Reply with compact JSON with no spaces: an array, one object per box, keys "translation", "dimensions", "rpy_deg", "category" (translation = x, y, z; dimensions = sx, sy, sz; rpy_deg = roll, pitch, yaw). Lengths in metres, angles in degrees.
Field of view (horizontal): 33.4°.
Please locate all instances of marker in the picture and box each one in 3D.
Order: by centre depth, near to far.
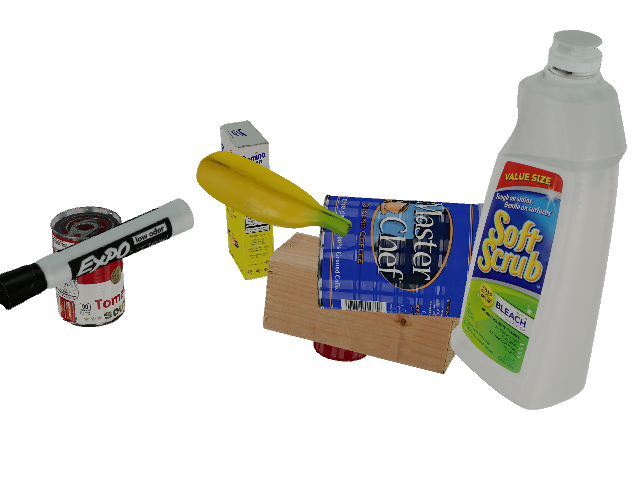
[{"translation":[-0.123,0.007,0.578],"dimensions":[0.120,0.020,0.020],"rpy_deg":[-26,15,-32],"category":"marker"}]

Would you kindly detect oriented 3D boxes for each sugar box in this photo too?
[{"translation":[-0.091,-0.050,1.318],"dimensions":[0.048,0.176,0.093],"rpy_deg":[-12,26,-15],"category":"sugar box"}]

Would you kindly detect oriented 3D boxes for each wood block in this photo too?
[{"translation":[0.051,0.066,1.164],"dimensions":[0.206,0.091,0.090],"rpy_deg":[13,22,16],"category":"wood block"}]

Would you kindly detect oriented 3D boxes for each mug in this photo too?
[{"translation":[0.043,0.121,1.501],"dimensions":[0.117,0.081,0.093],"rpy_deg":[17,23,29],"category":"mug"}]

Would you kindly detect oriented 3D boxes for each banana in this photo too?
[{"translation":[-0.055,-0.037,0.785],"dimensions":[0.069,0.037,0.198],"rpy_deg":[37,-5,-32],"category":"banana"}]

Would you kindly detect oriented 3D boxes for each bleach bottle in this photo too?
[{"translation":[0.143,-0.015,0.695],"dimensions":[0.068,0.251,0.103],"rpy_deg":[-16,36,-26],"category":"bleach bottle"}]

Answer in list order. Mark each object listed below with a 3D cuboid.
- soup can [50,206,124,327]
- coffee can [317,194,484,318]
[{"translation":[-0.230,0.027,1.061],"dimensions":[0.068,0.102,0.068],"rpy_deg":[2,27,-1],"category":"soup can"},{"translation":[0.072,0.015,0.938],"dimensions":[0.140,0.103,0.102],"rpy_deg":[4,0,6],"category":"coffee can"}]
